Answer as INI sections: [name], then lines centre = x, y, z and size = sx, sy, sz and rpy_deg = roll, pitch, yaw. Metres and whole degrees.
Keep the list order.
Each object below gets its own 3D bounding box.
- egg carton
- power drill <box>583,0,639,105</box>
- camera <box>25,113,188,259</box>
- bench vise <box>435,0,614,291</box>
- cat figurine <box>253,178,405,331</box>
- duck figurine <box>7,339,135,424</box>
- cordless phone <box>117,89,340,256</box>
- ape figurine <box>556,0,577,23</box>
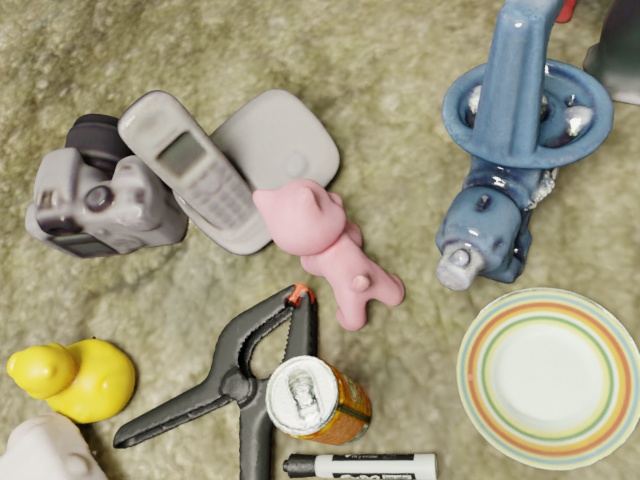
[egg carton]
centre = -0.223, 0.223, 0.472
size = 0.107, 0.069, 0.150
rpy_deg = -46, 63, -5
[power drill]
centre = 0.271, -0.184, 0.412
size = 0.229, 0.209, 0.076
rpy_deg = 18, 74, 23
[camera]
centre = -0.216, -0.063, 0.572
size = 0.143, 0.101, 0.137
rpy_deg = -7, 66, 14
[bench vise]
centre = 0.142, -0.070, 0.397
size = 0.121, 0.220, 0.207
rpy_deg = 2, 69, 18
[cat figurine]
centre = 0.004, 0.002, 0.468
size = 0.067, 0.118, 0.127
rpy_deg = -38, 62, -1
[duck figurine]
centre = -0.225, 0.120, 0.507
size = 0.104, 0.086, 0.077
rpy_deg = 7, 70, 20
[cordless phone]
centre = -0.072, -0.080, 0.487
size = 0.147, 0.185, 0.094
rpy_deg = -46, 63, -5
[ape figurine]
centre = 0.215, -0.260, 0.527
size = 0.078, 0.092, 0.076
rpy_deg = -37, 62, 0
